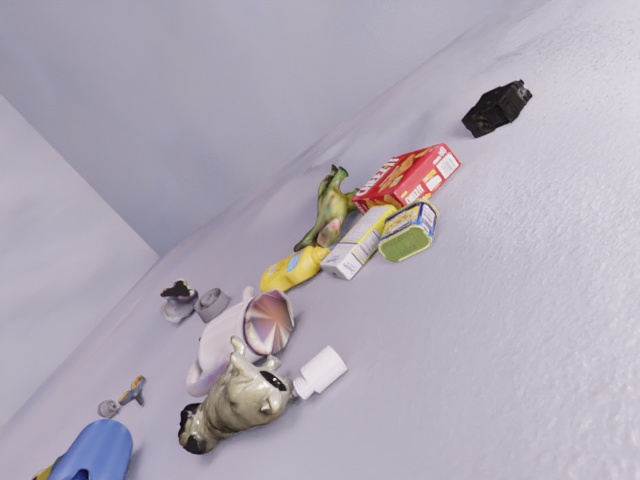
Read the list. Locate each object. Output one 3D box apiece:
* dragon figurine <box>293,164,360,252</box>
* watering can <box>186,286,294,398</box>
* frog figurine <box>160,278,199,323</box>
[{"bbox_3d":[0.004,-0.068,1.344,0.243,0.121,0.412,-49,14,-2],"label":"dragon figurine"},{"bbox_3d":[-0.147,0.164,1.033,0.222,0.103,0.355,-30,19,30],"label":"watering can"},{"bbox_3d":[-0.463,0.222,1.680,0.140,0.122,0.156,-83,7,-57],"label":"frog figurine"}]
